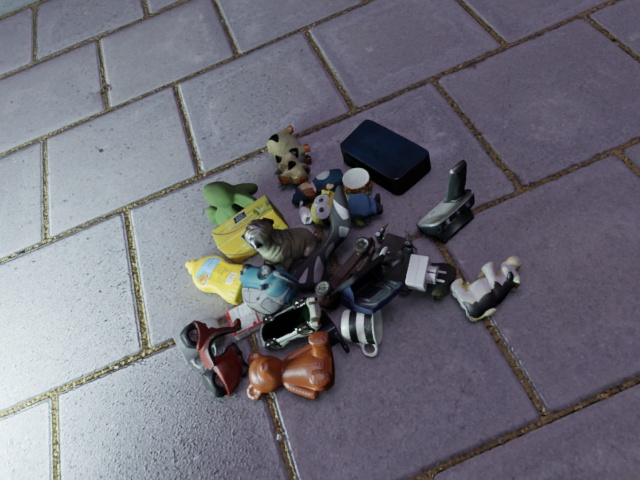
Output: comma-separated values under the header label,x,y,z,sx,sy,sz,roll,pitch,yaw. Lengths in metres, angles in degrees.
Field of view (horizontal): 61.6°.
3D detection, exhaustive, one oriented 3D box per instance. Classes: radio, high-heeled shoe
label,x,y,z,sx,sy,sz,roll,pitch,yaw
radio,0.171,-0.222,1.439,0.131,0.073,0.230,-44,55,-14
high-heeled shoe,-0.003,-0.004,1.276,0.145,0.086,0.248,-3,93,-10

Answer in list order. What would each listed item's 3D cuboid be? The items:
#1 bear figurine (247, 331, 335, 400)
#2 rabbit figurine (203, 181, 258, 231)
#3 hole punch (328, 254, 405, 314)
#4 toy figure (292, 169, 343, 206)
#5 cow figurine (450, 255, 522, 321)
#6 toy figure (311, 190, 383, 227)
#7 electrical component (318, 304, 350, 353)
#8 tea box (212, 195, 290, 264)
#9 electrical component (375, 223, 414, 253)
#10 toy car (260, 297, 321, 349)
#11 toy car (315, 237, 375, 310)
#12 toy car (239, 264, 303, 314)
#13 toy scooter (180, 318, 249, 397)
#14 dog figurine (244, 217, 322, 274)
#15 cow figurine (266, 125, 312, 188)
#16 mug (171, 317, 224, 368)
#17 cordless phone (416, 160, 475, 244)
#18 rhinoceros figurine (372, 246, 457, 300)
label,x,y,z,sx,sy,sz,roll,pitch,yaw
bear figurine,-0.069,0.268,1.131,0.196,0.131,0.120,-2,59,7
rabbit figurine,-0.233,-0.086,1.392,0.159,0.170,0.121,-16,54,5
hole punch,0.104,0.103,1.154,0.142,0.116,0.092,-38,89,-27
toy figure,-0.010,-0.142,1.442,0.154,0.064,0.057,-25,94,-4
cow figurine,0.375,0.102,1.158,0.167,0.068,0.098,-28,59,-1
toy figure,0.067,-0.074,1.360,0.180,0.089,0.082,-5,44,2
electrical component,0.016,0.207,1.183,0.048,0.074,0.119,-30,56,-7
tea box,-0.175,-0.024,1.363,0.170,0.098,0.068,-34,52,6
electrical component,0.173,0.008,1.293,0.102,0.045,0.078,25,64,29
toy car,-0.065,0.183,1.172,0.202,0.056,0.073,-32,57,40
toy car,0.067,0.079,1.240,0.053,0.089,0.202,34,73,35
toy car,-0.127,0.116,1.228,0.162,0.109,0.103,1,63,43
toy scooter,-0.214,0.247,1.193,0.135,0.075,0.184,-27,90,-31
dog figurine,-0.083,-0.006,1.284,0.121,0.190,0.172,32,68,31
cow figurine,-0.090,-0.226,1.505,0.127,0.085,0.195,-27,56,-11
mug,-0.273,0.234,1.241,0.107,0.080,0.110,-31,58,-17
cordless phone,0.294,-0.091,1.243,0.146,0.184,0.089,-39,60,-13
rhinoceros figurine,0.208,0.069,1.207,0.191,0.073,0.112,14,80,21
